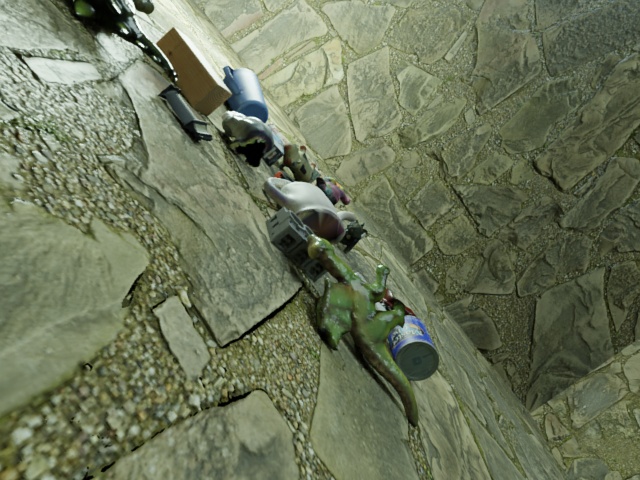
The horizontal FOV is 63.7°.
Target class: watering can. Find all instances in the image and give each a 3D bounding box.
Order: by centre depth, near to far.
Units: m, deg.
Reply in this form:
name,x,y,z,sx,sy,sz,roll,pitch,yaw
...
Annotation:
name,x,y,z,sx,sy,sz,roll,pitch,yaw
watering can,0.004,-0.070,1.381,0.345,0.102,0.229,21,25,-34

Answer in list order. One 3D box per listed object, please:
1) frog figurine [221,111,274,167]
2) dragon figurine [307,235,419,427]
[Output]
name,x,y,z,sx,sy,sz,roll,pitch,yaw
frog figurine,-0.194,-0.294,1.378,0.136,0.121,0.163,16,44,-41
dragon figurine,0.067,0.167,0.998,0.242,0.120,0.417,9,54,-49
